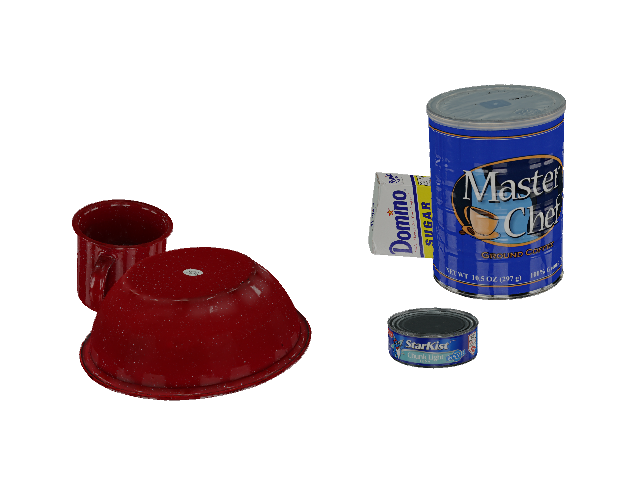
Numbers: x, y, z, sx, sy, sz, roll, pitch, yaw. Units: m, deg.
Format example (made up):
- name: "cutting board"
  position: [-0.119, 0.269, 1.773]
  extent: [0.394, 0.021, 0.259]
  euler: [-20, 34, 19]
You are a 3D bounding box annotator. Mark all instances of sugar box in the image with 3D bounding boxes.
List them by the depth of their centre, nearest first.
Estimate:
- name: "sugar box"
  position: [0.148, -0.026, 1.254]
  extent: [0.176, 0.093, 0.048]
  euler: [2, 23, -4]

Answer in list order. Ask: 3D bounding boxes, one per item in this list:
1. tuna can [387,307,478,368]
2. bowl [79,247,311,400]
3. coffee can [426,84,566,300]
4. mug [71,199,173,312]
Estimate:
- name: "tuna can"
  position: [0.106, 0.092, 1.012]
  extent: [0.086, 0.034, 0.086]
  euler: [-2, 13, 0]
- name: "bowl"
  position: [-0.087, 0.047, 0.736]
  extent: [0.162, 0.055, 0.162]
  euler: [-2, 22, 1]
- name: "coffee can"
  position: [0.135, -0.039, 0.820]
  extent: [0.103, 0.140, 0.103]
  euler: [-4, 22, 1]
- name: "mug"
  position: [-0.190, 0.024, 0.999]
  extent: [0.093, 0.081, 0.117]
  euler: [10, 29, 3]
